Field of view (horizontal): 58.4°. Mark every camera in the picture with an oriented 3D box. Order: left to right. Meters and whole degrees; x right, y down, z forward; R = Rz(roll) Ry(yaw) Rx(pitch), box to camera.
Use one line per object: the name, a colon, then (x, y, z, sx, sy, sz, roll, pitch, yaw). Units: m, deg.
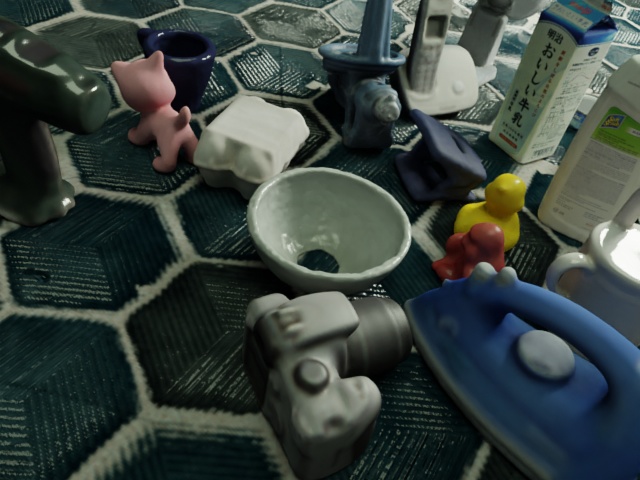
camera: (0.017, 0.098, 0.477, 0.137, 0.101, 0.143, -12, 49, -25)

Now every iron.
iron: (0.186, 0.096, 0.492, 0.257, 0.141, 0.119, 40, 49, 25)

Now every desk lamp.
desk lamp: (0.286, -0.379, 0.958, 0.117, 0.213, 0.204, 36, 48, 23)

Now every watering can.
watering can: (0.310, 0.025, 0.558, 0.173, 0.194, 0.100, -14, 50, -26)

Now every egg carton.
egg carton: (-0.081, -0.116, 0.698, 0.107, 0.069, 0.150, 20, 44, 7)

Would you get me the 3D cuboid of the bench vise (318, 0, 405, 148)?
bench vise: (0.079, -0.246, 0.763, 0.122, 0.220, 0.207, -16, 50, -28)

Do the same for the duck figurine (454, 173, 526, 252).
duck figurine: (0.208, -0.037, 0.676, 0.077, 0.086, 0.105, 37, 48, 23)

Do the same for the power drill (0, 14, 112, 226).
power drill: (-0.309, -0.122, 0.545, 0.229, 0.208, 0.076, 18, 43, 5)

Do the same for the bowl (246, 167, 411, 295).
bowl: (0.005, 0.002, 0.593, 0.167, 0.075, 0.167, 7, 43, -7)

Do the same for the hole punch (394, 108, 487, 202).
hole punch: (0.159, -0.111, 0.738, 0.101, 0.091, 0.108, -2, 45, -16)

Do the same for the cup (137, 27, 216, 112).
cup: (-0.197, -0.223, 0.762, 0.117, 0.095, 0.092, 29, 45, 16)

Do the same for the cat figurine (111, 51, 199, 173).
cat figurine: (-0.193, -0.162, 0.683, 0.067, 0.118, 0.127, -29, 57, -36)

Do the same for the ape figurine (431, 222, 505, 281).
ape figurine: (0.165, 0.017, 0.605, 0.076, 0.092, 0.078, 19, 43, 6)

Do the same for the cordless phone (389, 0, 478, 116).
cordless phone: (0.185, -0.281, 0.851, 0.148, 0.185, 0.094, -16, 50, -28)
